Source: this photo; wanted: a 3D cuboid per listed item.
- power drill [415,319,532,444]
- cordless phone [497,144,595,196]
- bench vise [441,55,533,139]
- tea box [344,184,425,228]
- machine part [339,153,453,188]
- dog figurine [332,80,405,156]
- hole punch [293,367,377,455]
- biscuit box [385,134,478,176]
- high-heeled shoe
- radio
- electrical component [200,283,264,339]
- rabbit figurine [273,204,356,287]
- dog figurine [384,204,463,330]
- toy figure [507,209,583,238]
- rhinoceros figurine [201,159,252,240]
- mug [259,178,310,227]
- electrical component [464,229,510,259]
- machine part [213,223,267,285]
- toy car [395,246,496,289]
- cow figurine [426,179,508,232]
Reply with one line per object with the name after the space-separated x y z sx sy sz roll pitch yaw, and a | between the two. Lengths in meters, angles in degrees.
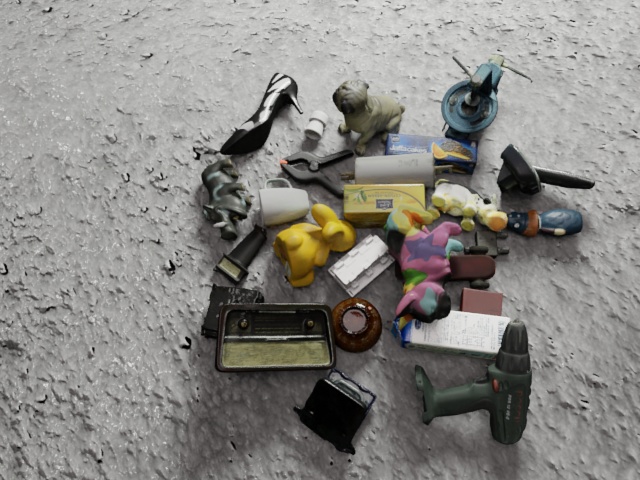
0.282 0.261 0.989 0.207 0.086 0.231 -8 101 7 | power drill
0.468 -0.132 1.108 0.184 0.146 0.088 14 90 24 | cordless phone
0.345 -0.321 1.162 0.129 0.240 0.223 41 94 14 | bench vise
0.136 -0.071 1.153 0.170 0.098 0.068 1 70 4 | tea box
0.162 -0.146 1.161 0.243 0.079 0.079 -2 69 14 | machine part
0.117 -0.298 1.191 0.172 0.190 0.121 -40 71 -11 | dog figurine
0.035 0.320 1.031 0.142 0.092 0.115 31 106 13 | hole punch
0.248 -0.193 1.207 0.203 0.059 0.063 6 70 8 | biscuit box
-0.154 -0.307 1.282 0.249 0.086 0.145 -30 66 -10 | high-heeled shoe
-0.087 0.189 1.049 0.230 0.073 0.131 2 75 -15 | radio
-0.170 0.157 1.118 0.134 0.058 0.115 7 72 9 | electrical component
-0.002 -0.003 1.127 0.173 0.162 0.122 -14 55 -19 | rabbit figurine
0.178 0.058 1.027 0.192 0.108 0.219 24 68 21 | dog figurine
0.465 -0.035 1.127 0.155 0.064 0.057 -1 107 10 | toy figure
-0.216 -0.092 1.208 0.112 0.073 0.190 -19 68 -3 | rhinoceros figurine
-0.080 -0.086 1.195 0.107 0.080 0.109 -5 63 -8 | mug
0.353 0.007 1.141 0.094 0.021 0.063 -1 69 6 | electrical component
-0.167 0.028 1.178 0.084 0.039 0.139 30 77 23 | machine part
0.258 0.058 1.114 0.202 0.053 0.089 -2 79 11 | toy car
0.320 -0.075 1.151 0.167 0.068 0.098 19 49 12 | cow figurine
